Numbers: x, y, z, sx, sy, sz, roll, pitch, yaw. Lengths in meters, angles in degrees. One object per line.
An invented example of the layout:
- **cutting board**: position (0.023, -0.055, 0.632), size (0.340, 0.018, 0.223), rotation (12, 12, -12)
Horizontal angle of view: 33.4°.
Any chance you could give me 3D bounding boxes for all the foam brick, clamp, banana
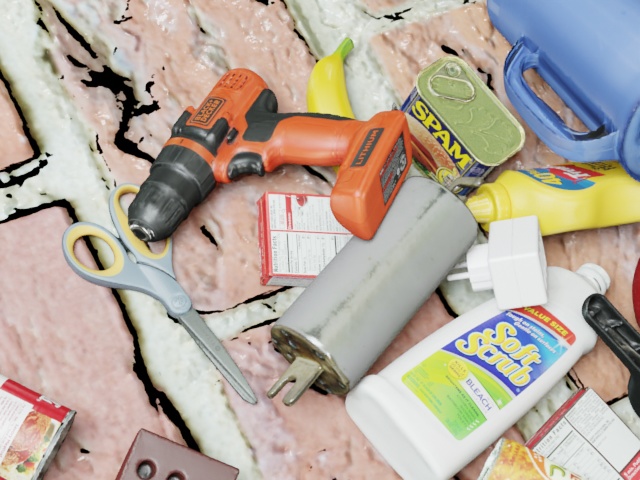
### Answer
- **foam brick**: position (-0.105, 0.175, 0.753), size (0.078, 0.051, 0.053), rotation (23, 63, -6)
- **clamp**: position (0.284, 0.113, 0.842), size (0.039, 0.120, 0.171), rotation (-46, 122, -19)
- **banana**: position (0.037, -0.081, 0.905), size (0.069, 0.037, 0.198), rotation (-24, 78, -5)

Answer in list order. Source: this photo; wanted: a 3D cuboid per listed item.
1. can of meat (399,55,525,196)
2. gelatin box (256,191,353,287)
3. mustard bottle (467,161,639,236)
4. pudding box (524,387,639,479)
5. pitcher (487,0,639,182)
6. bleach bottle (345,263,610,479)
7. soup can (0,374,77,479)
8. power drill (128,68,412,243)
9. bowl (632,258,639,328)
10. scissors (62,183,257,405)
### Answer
- **can of meat**: position (0.113, -0.092, 0.911), size (0.057, 0.084, 0.102), rotation (-36, 82, -26)
- **gelatin box**: position (-0.006, 0.001, 0.868), size (0.089, 0.030, 0.073), rotation (3, 69, -17)
- **mustard bottle**: position (0.209, -0.037, 0.913), size (0.191, 0.096, 0.058), rotation (-9, 110, -18)
- **pudding box**: position (0.219, 0.188, 0.851), size (0.090, 0.039, 0.113), rotation (-39, 80, -25)
- **pitcher**: position (0.237, -0.163, 0.915), size (0.149, 0.145, 0.243), rotation (12, 31, -38)
- **bleach bottle**: position (0.143, 0.089, 0.858), size (0.250, 0.068, 0.102), rotation (-35, 78, -29)
- **soup can**: position (-0.228, 0.125, 0.729), size (0.102, 0.069, 0.068), rotation (27, 63, -3)
- **power drill**: position (-0.036, -0.056, 0.821), size (0.188, 0.057, 0.184), rotation (13, 53, 23)
- **bowl**: position (0.320, 0.064, 0.907), size (0.162, 0.055, 0.162), rotation (20, 44, -22)
- **scissors**: position (-0.130, 0.049, 0.819), size (0.096, 0.016, 0.202), rotation (-19, 74, -21)
